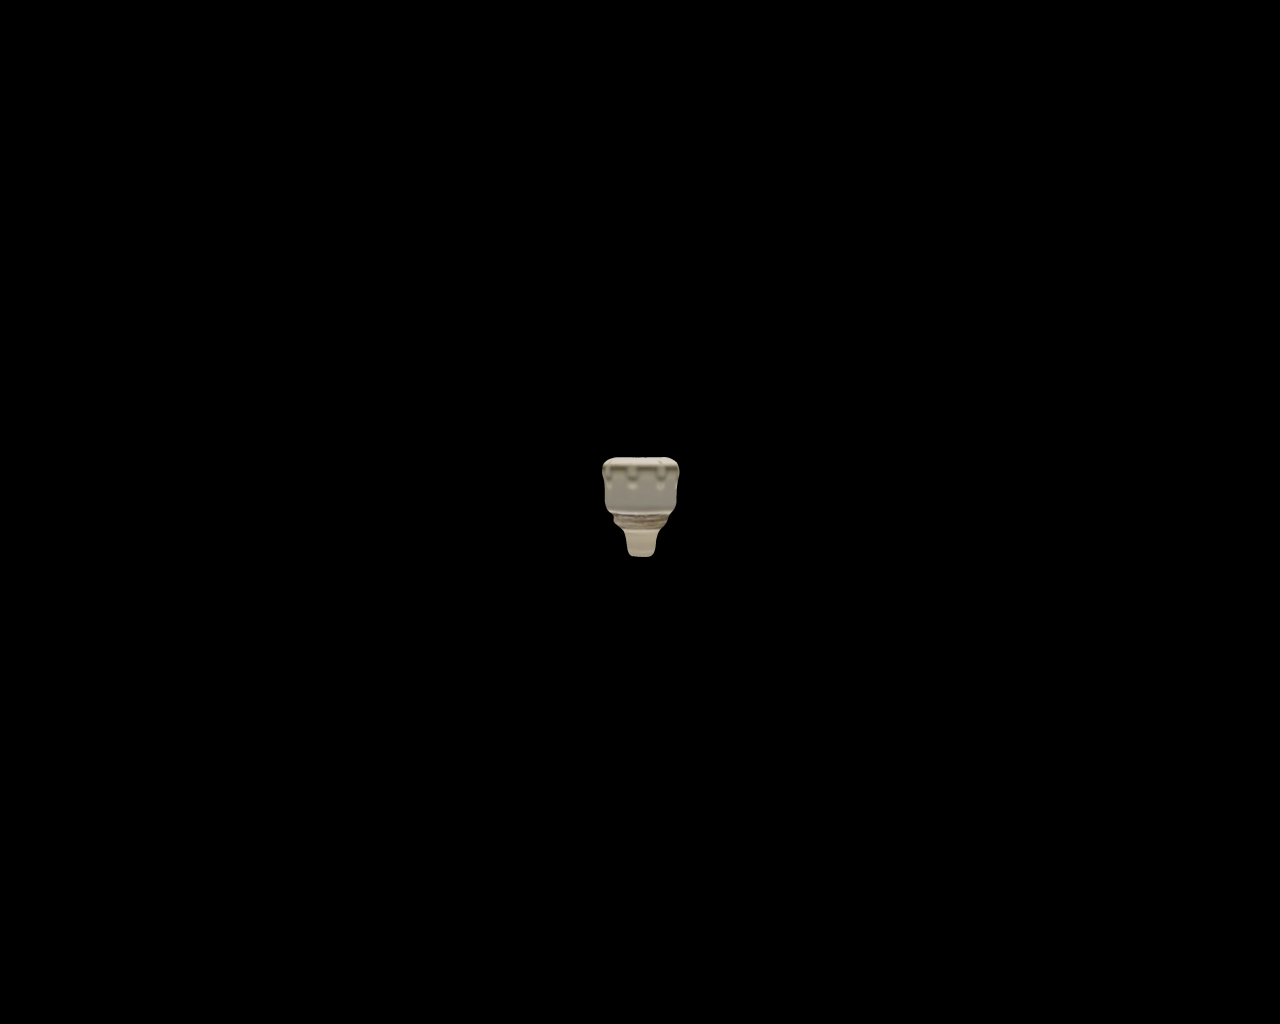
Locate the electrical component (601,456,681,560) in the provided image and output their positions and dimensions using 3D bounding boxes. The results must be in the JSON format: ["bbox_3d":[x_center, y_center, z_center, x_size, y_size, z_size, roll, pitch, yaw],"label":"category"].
[{"bbox_3d":[0.001,-0.003,0.650,0.048,0.062,0.048,0,4,0],"label":"electrical component"}]
